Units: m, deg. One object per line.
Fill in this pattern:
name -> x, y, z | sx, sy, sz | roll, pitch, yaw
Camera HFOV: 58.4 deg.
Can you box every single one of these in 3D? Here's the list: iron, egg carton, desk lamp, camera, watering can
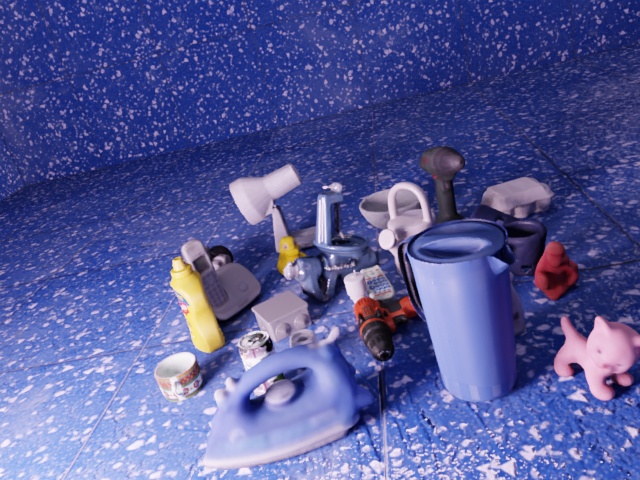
iron -> -0.061, 0.223, 0.819 | 0.258, 0.142, 0.118 | -20, 23, -12
egg carton -> 0.457, -0.095, 1.334 | 0.150, 0.069, 0.107 | -17, 23, -4
desk lamp -> -0.106, -0.079, 1.459 | 0.203, 0.214, 0.118 | -14, 23, 2
camera -> -0.258, 0.059, 1.380 | 0.142, 0.101, 0.137 | -3, 26, 27
watering can -> 0.188, -0.024, 1.172 | 0.100, 0.194, 0.173 | -5, 25, 23

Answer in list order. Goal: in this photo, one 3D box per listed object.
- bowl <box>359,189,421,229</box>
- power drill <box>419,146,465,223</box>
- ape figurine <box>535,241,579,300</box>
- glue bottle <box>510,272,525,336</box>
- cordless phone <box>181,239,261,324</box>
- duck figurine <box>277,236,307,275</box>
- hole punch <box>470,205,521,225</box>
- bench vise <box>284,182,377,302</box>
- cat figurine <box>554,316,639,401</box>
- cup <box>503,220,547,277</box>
bowl -> 0.186, -0.070, 1.439 | 0.167, 0.075, 0.167 | -13, 23, 6
power drill -> 0.292, -0.120, 1.313 | 0.075, 0.209, 0.229 | -16, 23, -3
ape figurine -> 0.411, 0.047, 1.002 | 0.077, 0.092, 0.076 | -11, 23, 10
glue bottle -> 0.276, 0.079, 0.904 | 0.078, 0.173, 0.037 | -19, 23, -9
cordless phone -> -0.214, 0.070, 1.216 | 0.093, 0.185, 0.148 | 3, 29, 37
duck figurine -> -0.070, 0.030, 1.349 | 0.078, 0.086, 0.104 | -22, 24, -16
hole punch -> 0.368, -0.021, 1.190 | 0.100, 0.091, 0.109 | 1, 27, 33
bench vise -> 0.020, 0.005, 1.176 | 0.121, 0.220, 0.208 | 5, 30, 40
cat figurine -> 0.374, 0.143, 0.766 | 0.067, 0.118, 0.127 | -24, 24, -20
cup -> 0.372, 0.027, 1.070 | 0.118, 0.095, 0.091 | -31, 27, -33
